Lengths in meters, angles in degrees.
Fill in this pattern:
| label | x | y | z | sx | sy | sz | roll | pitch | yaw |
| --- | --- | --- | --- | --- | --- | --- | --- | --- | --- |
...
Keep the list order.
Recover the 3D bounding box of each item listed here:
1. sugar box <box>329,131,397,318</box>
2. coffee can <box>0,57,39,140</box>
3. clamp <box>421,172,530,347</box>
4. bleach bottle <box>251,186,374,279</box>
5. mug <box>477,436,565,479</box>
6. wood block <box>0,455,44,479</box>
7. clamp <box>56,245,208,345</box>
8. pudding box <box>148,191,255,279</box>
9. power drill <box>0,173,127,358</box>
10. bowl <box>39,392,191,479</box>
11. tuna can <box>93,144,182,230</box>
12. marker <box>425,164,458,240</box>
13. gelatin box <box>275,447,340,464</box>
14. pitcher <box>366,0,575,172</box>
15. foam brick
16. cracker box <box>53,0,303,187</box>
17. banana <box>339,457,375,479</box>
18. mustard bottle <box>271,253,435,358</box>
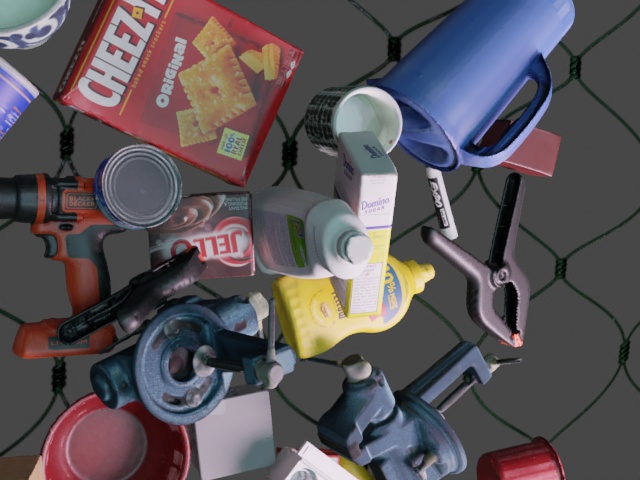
| label | x | y | z | sx | sy | sz | roll | pitch | yaw |
| --- | --- | --- | --- | --- | --- | --- | --- | --- | --- |
| sugar box | 0.043 | -0.016 | 1.120 | 0.048 | 0.093 | 0.176 | -2 | 124 | -15 |
| coffee can | -0.354 | -0.120 | 1.025 | 0.102 | 0.103 | 0.140 | 39 | 82 | -21 |
| clamp | 0.216 | 0.032 | 1.303 | 0.164 | 0.036 | 0.210 | -36 | 115 | -24 |
| bleach bottle | -0.007 | 0.001 | 1.098 | 0.068 | 0.251 | 0.102 | -20 | 104 | -18 |
| mug | 0.246 | 0.307 | 1.336 | 0.081 | 0.093 | 0.117 | -9 | 136 | -16 |
| wood block | -0.380 | 0.272 | 1.044 | 0.206 | 0.091 | 0.090 | -3 | 98 | -4 |
| clamp | -0.170 | 0.053 | 1.061 | 0.171 | 0.120 | 0.039 | -37 | 112 | -35 |
| pudding box | -0.128 | -0.005 | 1.148 | 0.113 | 0.039 | 0.090 | -3 | 98 | 0 |
| power drill | -0.277 | 0.025 | 1.098 | 0.184 | 0.057 | 0.188 | 0 | 97 | -22 |
| bowl | -0.224 | 0.230 | 1.148 | 0.161 | 0.055 | 0.162 | -3 | 98 | -21 |
| tuna can | -0.186 | -0.053 | 1.088 | 0.086 | 0.034 | 0.086 | 3 | 84 | -29 |
| marker | 0.142 | -0.059 | 1.275 | 0.020 | 0.020 | 0.121 | -20 | 104 | -18 |
| gelatin box | -0.019 | 0.289 | 1.252 | 0.073 | 0.030 | 0.089 | 5 | 95 | -21 |
| pitcher | 0.185 | -0.198 | 1.212 | 0.242 | 0.145 | 0.149 | -47 | 107 | -13 |
| foam brick | 0.242 | -0.112 | 1.291 | 0.078 | 0.051 | 0.053 | 15 | 90 | -23 |
| cracker box | -0.145 | -0.173 | 1.118 | 0.213 | 0.072 | 0.164 | 25 | 87 | -22 |
| banana | 0.088 | 0.304 | 1.292 | 0.197 | 0.037 | 0.069 | 34 | 85 | -22 |
| mustard bottle | 0.046 | 0.063 | 1.232 | 0.191 | 0.058 | 0.096 | -18 | 93 | -19 |
